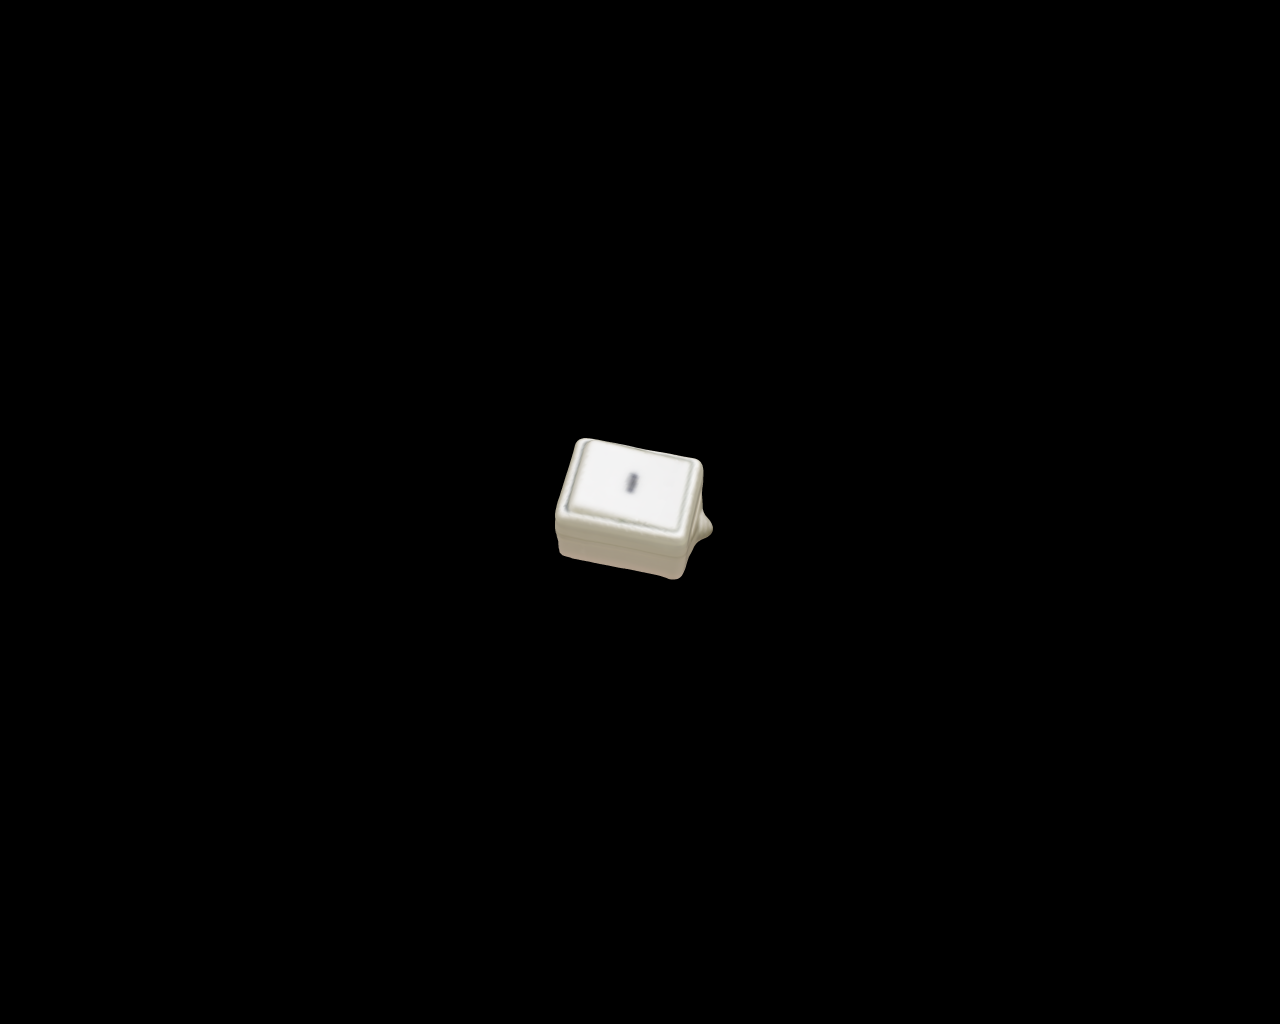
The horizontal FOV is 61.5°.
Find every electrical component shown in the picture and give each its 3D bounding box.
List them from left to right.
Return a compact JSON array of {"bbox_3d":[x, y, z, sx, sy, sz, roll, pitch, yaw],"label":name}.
[{"bbox_3d":[0.001,-0.003,0.650,0.096,0.062,0.061,11,-29,7],"label":"electrical component"}]
